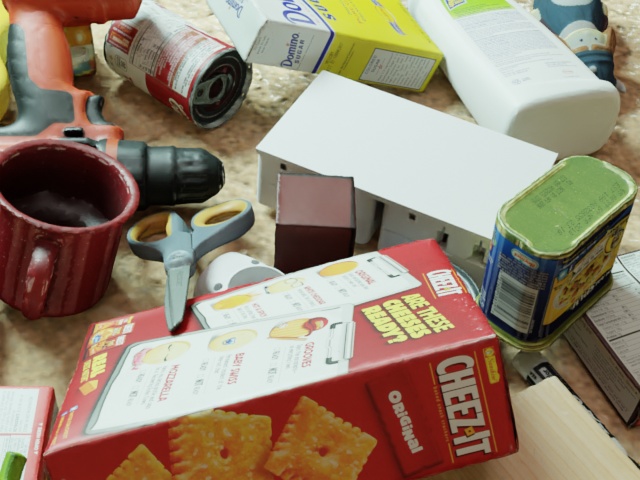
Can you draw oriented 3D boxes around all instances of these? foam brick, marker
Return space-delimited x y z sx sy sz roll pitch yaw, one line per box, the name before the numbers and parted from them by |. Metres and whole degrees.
foam brick | -0.005 0.001 0.706 0.051 0.078 0.053 2 44 -2
marker | 0.162 0.113 0.653 0.020 0.020 0.121 -20 51 -24

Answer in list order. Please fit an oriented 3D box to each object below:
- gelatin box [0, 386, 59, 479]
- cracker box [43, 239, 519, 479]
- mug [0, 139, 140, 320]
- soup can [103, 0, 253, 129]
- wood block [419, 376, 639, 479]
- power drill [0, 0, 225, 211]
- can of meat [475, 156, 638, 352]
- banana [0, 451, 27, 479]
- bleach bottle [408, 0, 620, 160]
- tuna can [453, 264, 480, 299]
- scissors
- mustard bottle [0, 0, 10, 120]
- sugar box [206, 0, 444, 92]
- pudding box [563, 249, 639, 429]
gelatin box | -0.198 0.120 0.604 0.089 0.030 0.073 0 46 -3
cracker box | -0.021 0.077 0.562 0.213 0.072 0.164 -14 17 0
mug | -0.169 0.002 0.673 0.093 0.082 0.117 12 37 -13
soup can | -0.113 -0.140 0.841 0.102 0.068 0.068 33 51 25
wood block | 0.140 0.182 0.533 0.090 0.090 0.206 -21 52 -24
power drill | -0.162 -0.109 0.767 0.184 0.057 0.187 0 71 -8
can of meat | 0.146 0.006 0.660 0.057 0.084 0.101 35 53 28
banana | -0.114 0.190 0.525 0.198 0.037 0.069 39 82 18
bleach bottle | 0.146 -0.167 0.898 0.102 0.068 0.251 -9 45 -16
tuna can | 0.062 0.049 0.696 0.086 0.034 0.086 3 45 -3
scissors | -0.071 0.008 0.667 0.096 0.016 0.202 -19 20 -15
mustard bottle | -0.286 -0.124 0.815 0.096 0.058 0.191 2 45 -12
sugar box | 0.005 -0.171 0.856 0.175 0.048 0.093 5 39 -37
pudding box | 0.213 0.059 0.698 0.090 0.039 0.113 -14 46 -16
